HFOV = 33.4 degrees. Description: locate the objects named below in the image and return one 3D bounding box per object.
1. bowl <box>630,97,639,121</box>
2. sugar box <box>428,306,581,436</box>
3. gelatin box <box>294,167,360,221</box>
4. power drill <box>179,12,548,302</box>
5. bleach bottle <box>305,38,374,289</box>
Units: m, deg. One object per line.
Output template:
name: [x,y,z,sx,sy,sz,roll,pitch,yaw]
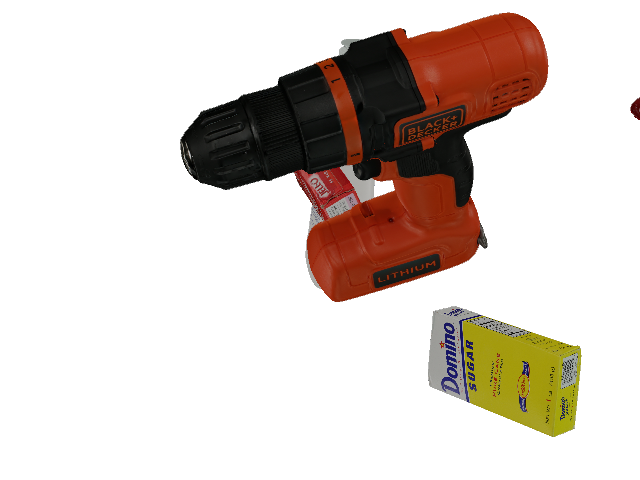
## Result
bowl: [0.365,-0.096,0.970,0.162,0.055,0.162,-4,23,2]
sugar box: [0.195,0.138,1.156,0.048,0.093,0.177,-10,18,-43]
gelatin box: [0.009,-0.031,0.806,0.030,0.073,0.089,-31,-37,-1]
power drill: [0.025,-0.034,0.577,0.184,0.057,0.187,-16,-26,-5]
bleach bottle: [0.027,-0.079,1.098,0.068,0.251,0.102,-1,28,-10]
